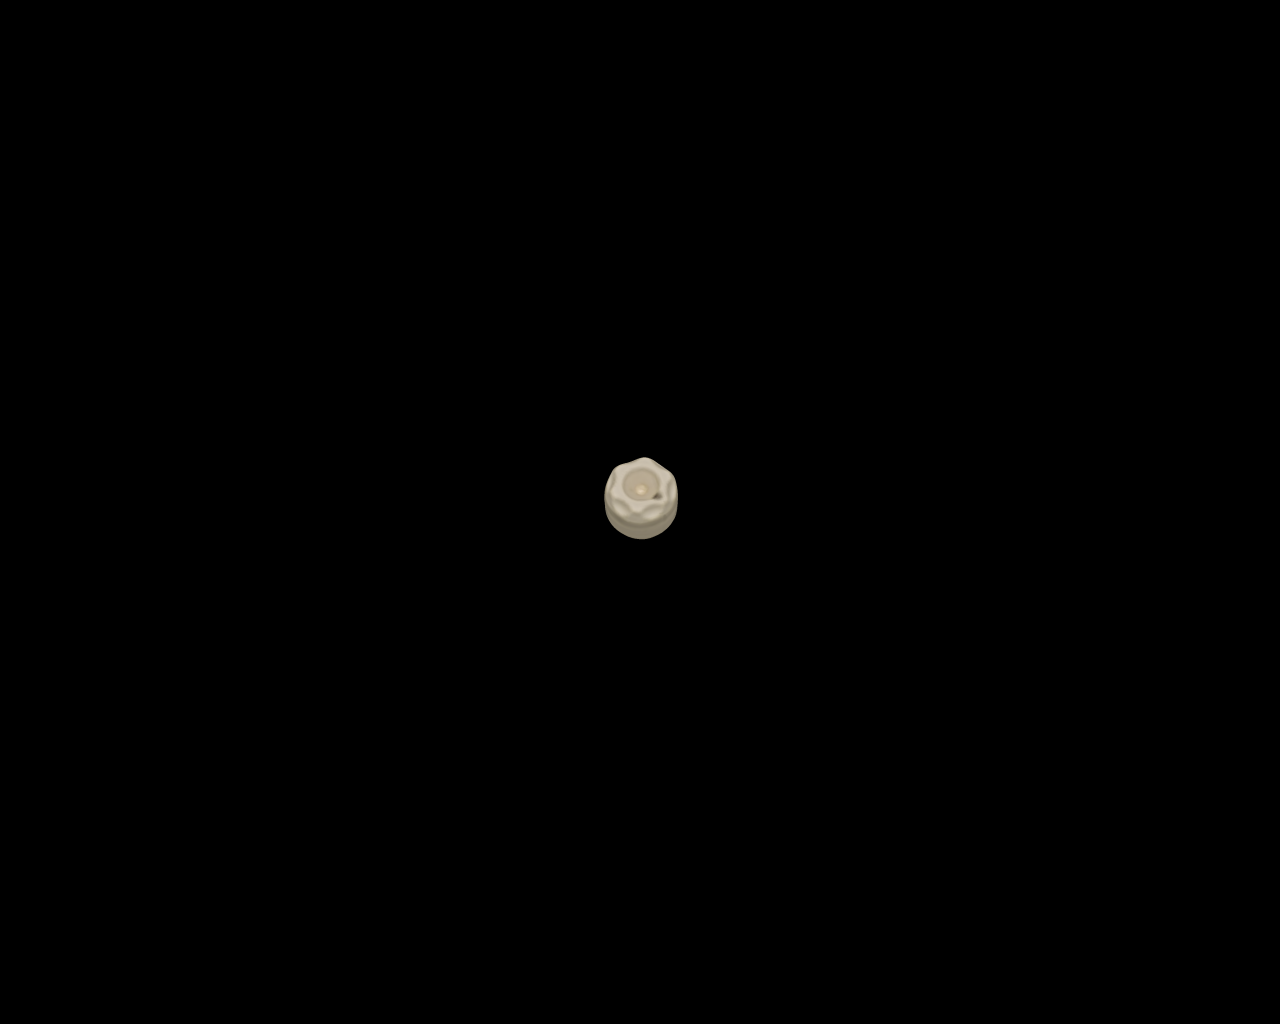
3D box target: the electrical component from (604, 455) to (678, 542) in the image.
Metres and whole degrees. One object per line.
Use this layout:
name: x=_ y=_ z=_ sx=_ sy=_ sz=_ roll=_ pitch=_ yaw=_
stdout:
electrical component: x=0.001 y=-0.003 z=0.650 sx=0.043 sy=0.043 sz=0.062 roll=0 pitch=-28 yaw=0
